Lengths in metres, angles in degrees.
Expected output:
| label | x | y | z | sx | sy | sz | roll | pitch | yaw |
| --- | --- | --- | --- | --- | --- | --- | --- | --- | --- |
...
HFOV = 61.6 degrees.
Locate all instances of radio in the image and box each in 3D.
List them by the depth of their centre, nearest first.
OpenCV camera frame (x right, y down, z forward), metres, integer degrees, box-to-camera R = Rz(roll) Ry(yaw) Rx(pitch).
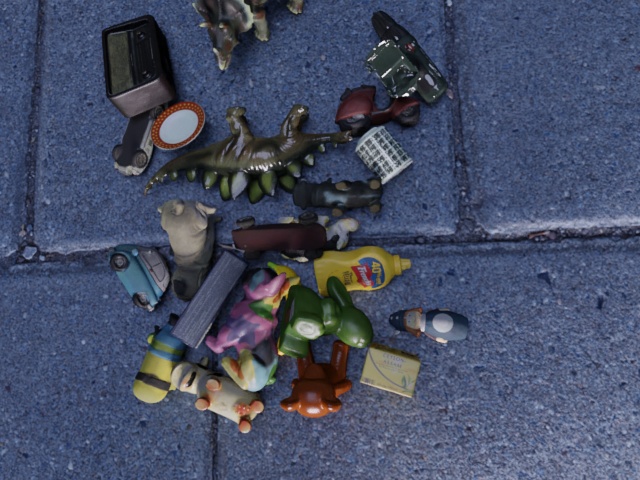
| label | x | y | z | sx | sy | sz | roll | pitch | yaw |
| --- | --- | --- | --- | --- | --- | --- | --- | --- | --- |
| radio | -0.406 | -0.392 | 1.200 | 0.131 | 0.073 | 0.230 | -19 | 62 | 3 |

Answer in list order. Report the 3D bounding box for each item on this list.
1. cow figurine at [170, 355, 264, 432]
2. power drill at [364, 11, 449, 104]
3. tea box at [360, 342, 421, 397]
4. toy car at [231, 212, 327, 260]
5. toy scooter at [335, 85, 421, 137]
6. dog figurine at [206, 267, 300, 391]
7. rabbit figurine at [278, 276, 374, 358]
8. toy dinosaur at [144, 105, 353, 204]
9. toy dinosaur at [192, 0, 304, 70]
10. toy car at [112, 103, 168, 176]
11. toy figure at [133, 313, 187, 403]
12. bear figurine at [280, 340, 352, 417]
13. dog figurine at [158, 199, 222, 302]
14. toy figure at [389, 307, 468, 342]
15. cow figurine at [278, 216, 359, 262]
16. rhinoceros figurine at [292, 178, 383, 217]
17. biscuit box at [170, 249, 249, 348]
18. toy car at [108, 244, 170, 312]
| label | x | y | z | sx | sy | sz | roll | pitch | yaw |
| --- | --- | --- | --- | --- | --- | --- | --- | --- | --- |
| cow figurine | -0.209 | 0.300 | 1.085 | 0.195 | 0.127 | 0.085 | 27 | 86 | -4 |
| power drill | 0.159 | -0.369 | 1.093 | 0.086 | 0.207 | 0.232 | -40 | 94 | 27 |
| tea box | 0.133 | 0.239 | 1.012 | 0.098 | 0.169 | 0.068 | 15 | 83 | 8 |
| toy car | -0.081 | -0.008 | 1.078 | 0.202 | 0.053 | 0.089 | -2 | 115 | 22 |
| toy scooter | 0.117 | -0.299 | 1.147 | 0.184 | 0.075 | 0.135 | -9 | 81 | 3 |
| dog figurine | -0.111 | 0.162 | 1.064 | 0.219 | 0.108 | 0.192 | -49 | 66 | 8 |
| rabbit figurine | 0.016 | 0.154 | 1.023 | 0.170 | 0.159 | 0.121 | 16 | 124 | -13 |
| toy dinosaur | -0.160 | -0.181 | 1.154 | 0.472 | 0.105 | 0.198 | -4 | 84 | 12 |
| toy dinosaur | -0.120 | -0.553 | 1.159 | 0.131 | 0.192 | 0.405 | 42 | 90 | 10 |
| toy car | -0.406 | -0.241 | 1.216 | 0.074 | 0.056 | 0.201 | 17 | 86 | 21 |
| toy figure | -0.329 | 0.245 | 1.114 | 0.082 | 0.089 | 0.180 | 23 | 87 | 16 |
| bear figurine | -0.007 | 0.258 | 1.016 | 0.120 | 0.195 | 0.132 | -3 | 80 | 10 |
| dog figurine | -0.276 | 0.024 | 1.105 | 0.121 | 0.172 | 0.190 | -3 | 74 | 18 |
| toy figure | 0.215 | 0.164 | 1.073 | 0.155 | 0.057 | 0.064 | 6 | 43 | 10 |
| cow figurine | -0.002 | -0.003 | 1.120 | 0.167 | 0.068 | 0.098 | -1 | 87 | 11 |
| rhinoceros figurine | 0.039 | -0.097 | 1.111 | 0.190 | 0.112 | 0.073 | -4 | 110 | -6 |
| biscuit box | -0.221 | 0.117 | 1.092 | 0.063 | 0.059 | 0.202 | 34 | 76 | -5 |
| toy car | -0.375 | 0.068 | 1.144 | 0.103 | 0.109 | 0.161 | -33 | 87 | -16 |
